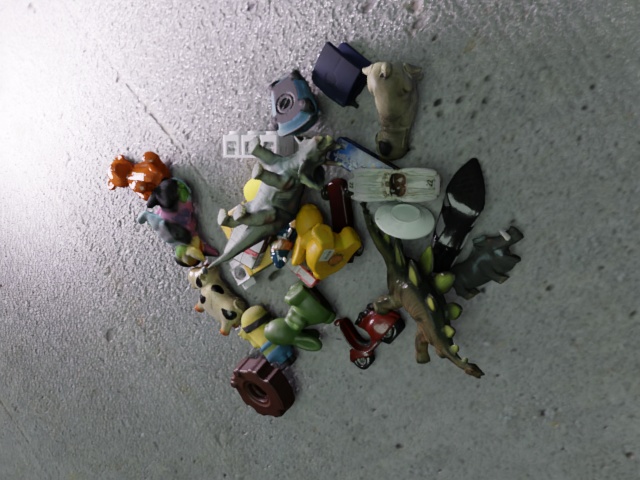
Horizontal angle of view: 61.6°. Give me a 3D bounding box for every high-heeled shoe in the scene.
[{"bbox_3d":[0.297,-0.047,1.180,0.086,0.145,0.248,21,78,9],"label":"high-heeled shoe"}]

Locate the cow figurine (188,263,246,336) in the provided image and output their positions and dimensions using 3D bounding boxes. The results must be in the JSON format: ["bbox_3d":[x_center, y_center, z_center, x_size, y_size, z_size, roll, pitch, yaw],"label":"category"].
[{"bbox_3d":[-0.277,0.143,1.431,0.195,0.085,0.127,41,118,14],"label":"cow figurine"}]

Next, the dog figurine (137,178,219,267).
[{"bbox_3d":[-0.356,-0.034,1.423,0.219,0.108,0.191,39,109,8],"label":"dog figurine"}]

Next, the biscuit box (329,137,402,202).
[{"bbox_3d":[0.120,-0.162,1.219,0.203,0.063,0.059,32,109,14],"label":"biscuit box"}]

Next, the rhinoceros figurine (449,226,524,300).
[{"bbox_3d":[0.359,0.048,1.156,0.190,0.073,0.112,-42,72,25],"label":"rhinoceros figurine"}]

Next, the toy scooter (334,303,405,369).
[{"bbox_3d":[0.109,0.214,1.288,0.135,0.075,0.184,44,117,12],"label":"toy scooter"}]

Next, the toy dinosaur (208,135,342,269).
[{"bbox_3d":[-0.101,-0.091,1.214,0.404,0.192,0.131,-59,35,24],"label":"toy dinosaur"}]

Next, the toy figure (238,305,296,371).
[{"bbox_3d":[-0.131,0.250,1.390,0.180,0.082,0.089,47,112,12],"label":"toy figure"}]

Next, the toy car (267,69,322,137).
[{"bbox_3d":[-0.054,-0.305,1.242,0.109,0.103,0.162,-25,64,24],"label":"toy car"}]

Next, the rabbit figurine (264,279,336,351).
[{"bbox_3d":[-0.055,0.200,1.332,0.170,0.121,0.159,-42,104,9],"label":"rabbit figurine"}]

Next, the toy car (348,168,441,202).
[{"bbox_3d":[0.156,-0.117,1.146,0.202,0.056,0.073,2,98,20],"label":"toy car"}]

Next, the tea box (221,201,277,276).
[{"bbox_3d":[-0.171,-0.006,1.367,0.098,0.068,0.169,-33,85,24],"label":"tea box"}]

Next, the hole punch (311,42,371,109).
[{"bbox_3d":[0.044,-0.370,1.201,0.142,0.092,0.115,40,116,8],"label":"hole punch"}]

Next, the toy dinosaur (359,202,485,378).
[{"bbox_3d":[0.201,0.101,1.172,0.472,0.105,0.198,52,144,32],"label":"toy dinosaur"}]

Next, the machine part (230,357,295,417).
[{"bbox_3d":[-0.152,0.385,1.402,0.180,0.056,0.179,20,131,24],"label":"machine part"}]

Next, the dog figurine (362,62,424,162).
[{"bbox_3d":[0.150,-0.266,1.133,0.121,0.172,0.190,7,95,32],"label":"dog figurine"}]

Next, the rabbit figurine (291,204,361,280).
[{"bbox_3d":[-0.003,-0.004,1.245,0.173,0.122,0.162,59,142,33],"label":"rabbit figurine"}]

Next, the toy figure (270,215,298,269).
[{"bbox_3d":[-0.085,-0.006,1.305,0.058,0.064,0.154,17,72,11],"label":"toy figure"}]

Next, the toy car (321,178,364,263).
[{"bbox_3d":[0.056,-0.046,1.272,0.089,0.053,0.202,-3,100,39],"label":"toy car"}]

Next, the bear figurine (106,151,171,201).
[{"bbox_3d":[-0.508,-0.181,1.450,0.196,0.132,0.120,17,81,15],"label":"bear figurine"}]
